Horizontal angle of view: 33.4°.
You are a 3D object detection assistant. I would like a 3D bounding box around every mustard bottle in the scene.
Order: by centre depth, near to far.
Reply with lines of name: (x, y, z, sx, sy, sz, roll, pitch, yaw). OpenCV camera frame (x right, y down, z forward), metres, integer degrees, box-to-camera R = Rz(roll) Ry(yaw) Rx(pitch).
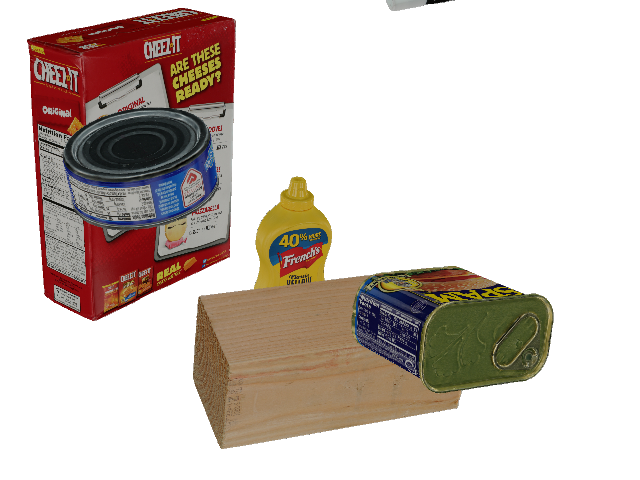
mustard bottle: (-0.034, 0.011, 1.327, 0.096, 0.192, 0.058, -7, 29, -22)

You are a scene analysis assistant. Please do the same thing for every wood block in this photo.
wood block: (0.008, 0.093, 0.869, 0.205, 0.090, 0.091, -6, 35, -21)

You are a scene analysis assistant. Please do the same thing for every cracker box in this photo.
cracker box: (-0.146, -0.066, 0.853, 0.072, 0.214, 0.163, 19, 29, 32)

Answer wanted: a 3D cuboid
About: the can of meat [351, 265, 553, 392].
can of meat: (0.082, 0.053, 0.684, 0.101, 0.057, 0.084, -3, 15, -31)

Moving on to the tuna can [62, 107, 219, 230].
tuna can: (-0.103, -0.043, 0.610, 0.086, 0.034, 0.086, -4, 34, 2)

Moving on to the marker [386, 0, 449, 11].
marker: (0.088, -0.121, 0.473, 0.121, 0.020, 0.020, -11, 1, -7)
